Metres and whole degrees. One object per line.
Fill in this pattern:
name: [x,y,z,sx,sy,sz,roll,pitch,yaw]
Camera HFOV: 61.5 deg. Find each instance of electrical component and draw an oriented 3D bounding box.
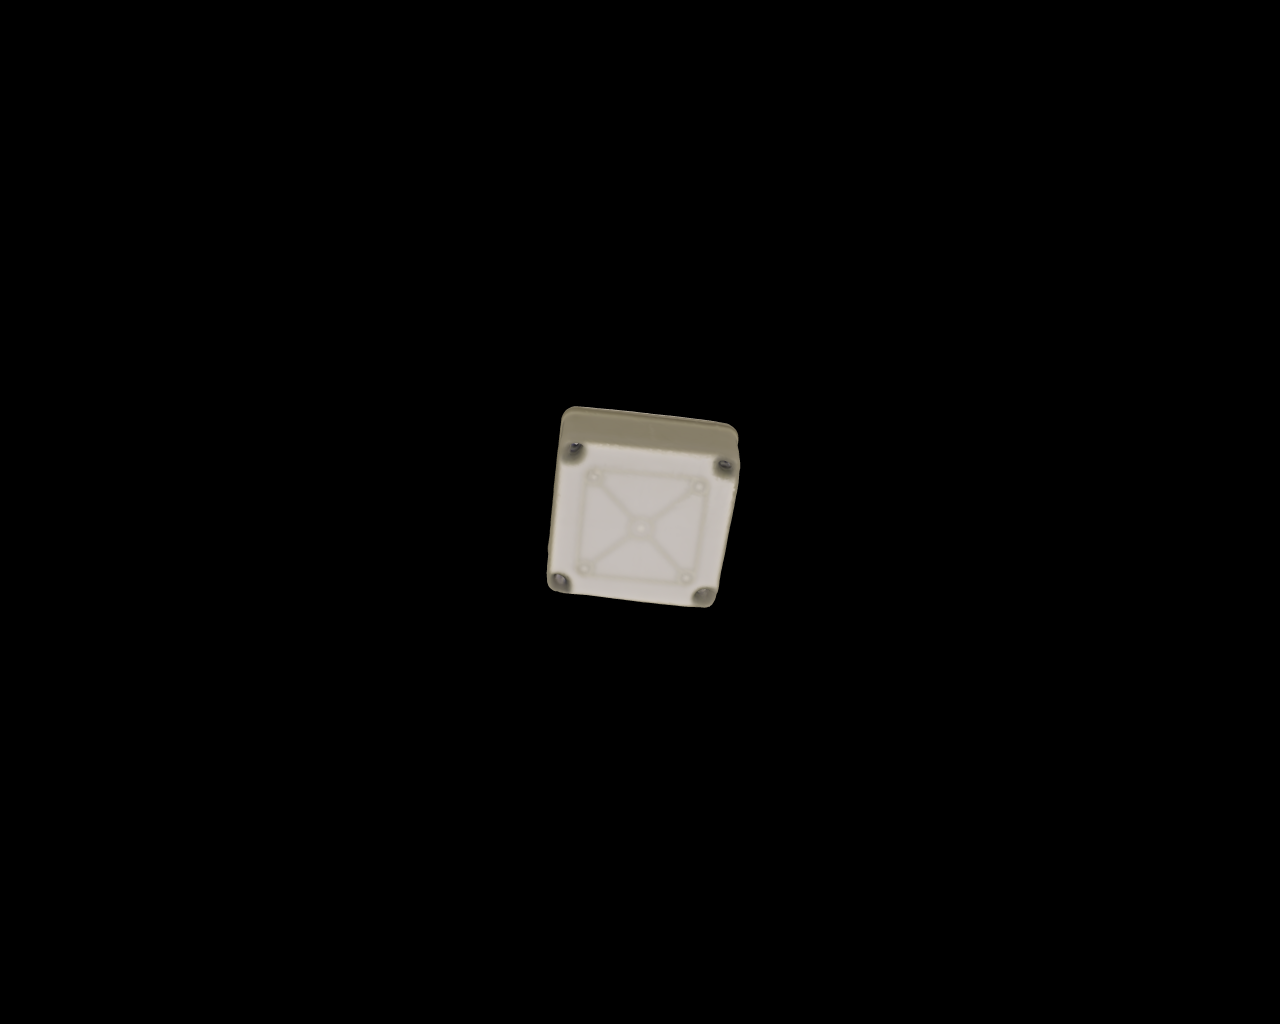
electrical component: [0.001,-0.003,0.650,0.109,0.108,0.056,6,27,-3]
